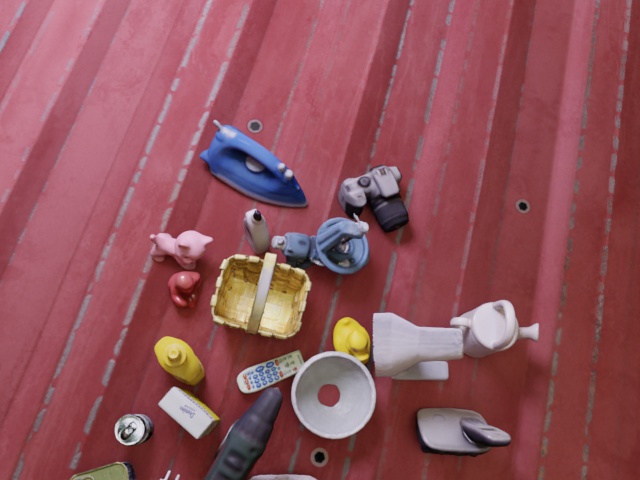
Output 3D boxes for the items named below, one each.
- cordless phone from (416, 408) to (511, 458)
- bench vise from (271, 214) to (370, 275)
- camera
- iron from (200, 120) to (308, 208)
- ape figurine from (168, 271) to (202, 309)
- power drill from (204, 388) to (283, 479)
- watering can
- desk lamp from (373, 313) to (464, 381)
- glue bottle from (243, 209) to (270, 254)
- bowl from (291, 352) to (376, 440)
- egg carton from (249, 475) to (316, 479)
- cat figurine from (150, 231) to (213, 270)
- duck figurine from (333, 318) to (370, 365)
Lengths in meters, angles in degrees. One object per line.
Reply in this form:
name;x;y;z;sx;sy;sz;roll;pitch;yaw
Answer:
cordless phone;0.273;0.370;1.101;0.147;0.185;0.094;2;72;-7
bench vise;0.014;0.015;1.160;0.207;0.219;0.121;-14;75;-12
camera;0.132;-0.087;1.272;0.143;0.100;0.137;-21;76;-14
iron;-0.130;-0.166;1.239;0.258;0.141;0.119;31;71;3
ape figurine;-0.274;0.093;1.162;0.076;0.092;0.078;45;72;7
power drill;-0.140;0.373;1.029;0.075;0.208;0.230;29;71;2
watering can;0.360;0.178;1.170;0.173;0.194;0.101;-12;74;-11
desk lamp;0.183;0.212;1.124;0.203;0.213;0.118;2;72;-7
glue bottle;-0.131;-0.028;1.178;0.037;0.173;0.078;-27;78;-15
bowl;0.024;0.310;1.144;0.167;0.074;0.167;2;72;-7
egg carton;-0.071;0.497;1.073;0.150;0.069;0.107;1;72;-8
cat figurine;-0.286;0.012;1.173;0.128;0.117;0.067;14;71;-3
duck figurine;0.071;0.207;1.177;0.077;0.086;0.104;-19;76;-13
